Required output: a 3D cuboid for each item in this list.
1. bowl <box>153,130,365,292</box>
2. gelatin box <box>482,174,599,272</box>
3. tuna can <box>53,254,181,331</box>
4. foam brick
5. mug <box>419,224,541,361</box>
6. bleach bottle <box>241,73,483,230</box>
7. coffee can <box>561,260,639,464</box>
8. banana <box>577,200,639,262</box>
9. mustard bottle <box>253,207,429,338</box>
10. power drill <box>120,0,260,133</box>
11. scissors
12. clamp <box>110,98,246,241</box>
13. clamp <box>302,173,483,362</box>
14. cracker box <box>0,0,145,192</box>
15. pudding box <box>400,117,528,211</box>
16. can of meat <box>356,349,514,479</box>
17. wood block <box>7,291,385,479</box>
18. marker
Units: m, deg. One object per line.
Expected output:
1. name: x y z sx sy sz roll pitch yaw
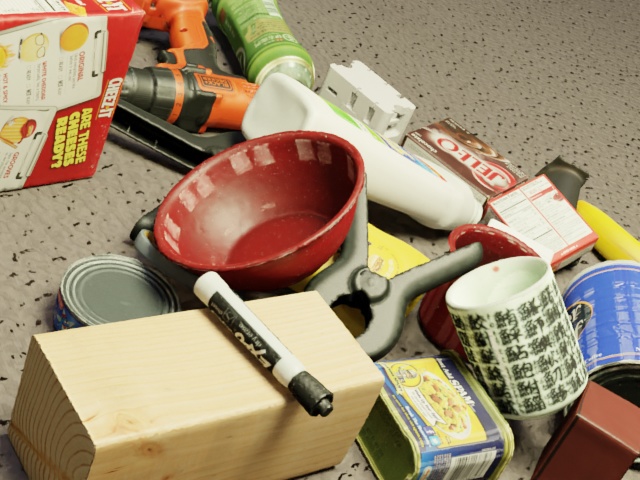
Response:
1. bowl: -0.037 -0.013 0.780 0.162 0.055 0.162 -14 36 11
2. gelatin box: 0.211 -0.013 1.032 0.073 0.030 0.089 -27 64 -22
3. tuna can: -0.143 0.050 0.751 0.086 0.034 0.086 17 34 -12
4. foam brick: 0.198 0.154 0.783 0.051 0.078 0.052 30 34 11
5. mug: 0.144 0.051 0.886 0.117 0.082 0.093 23 33 -3
6. bleach bottle: 0.054 -0.065 0.971 0.250 0.068 0.103 22 15 -39
7. coffee can: 0.249 0.096 0.871 0.103 0.103 0.140 23 34 -3
8. banana: 0.329 0.026 1.083 0.198 0.037 0.069 40 17 19
9. mustard bottle: -0.006 0.001 0.864 0.192 0.058 0.096 37 55 10
10. power drill: -0.153 -0.182 1.029 0.184 0.057 0.188 5 47 -36
11. scissors: -0.055 0.049 0.819 0.201 0.016 0.096 35 10 -12
12. clamp: -0.098 -0.067 0.933 0.209 0.036 0.165 -4 52 -38
13. clamp: 0.046 0.038 0.798 0.120 0.039 0.171 22 67 8
14. cracker box: -0.253 -0.113 0.789 0.213 0.164 0.072 -15 52 -44
15. pudding box: 0.146 -0.074 1.097 0.114 0.039 0.089 38 35 21
16. can of meat: 0.073 0.129 0.758 0.083 0.057 0.102 -2 42 -31
17. wood block: -0.075 0.104 0.669 0.205 0.090 0.091 -7 45 -38
18. marker: -0.034 0.064 0.650 0.020 0.020 0.121 -16 50 -44
